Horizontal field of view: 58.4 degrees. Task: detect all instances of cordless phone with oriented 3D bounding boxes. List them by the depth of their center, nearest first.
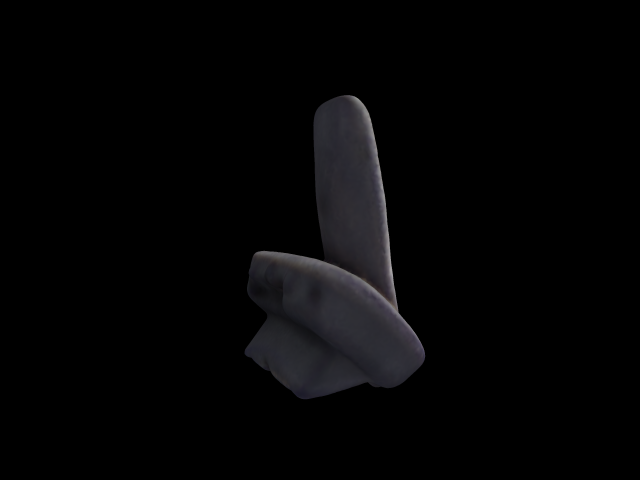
[{"bbox_3d":[0.004,0.001,0.400,0.094,0.185,0.147,-2,4,-30],"label":"cordless phone"}]
